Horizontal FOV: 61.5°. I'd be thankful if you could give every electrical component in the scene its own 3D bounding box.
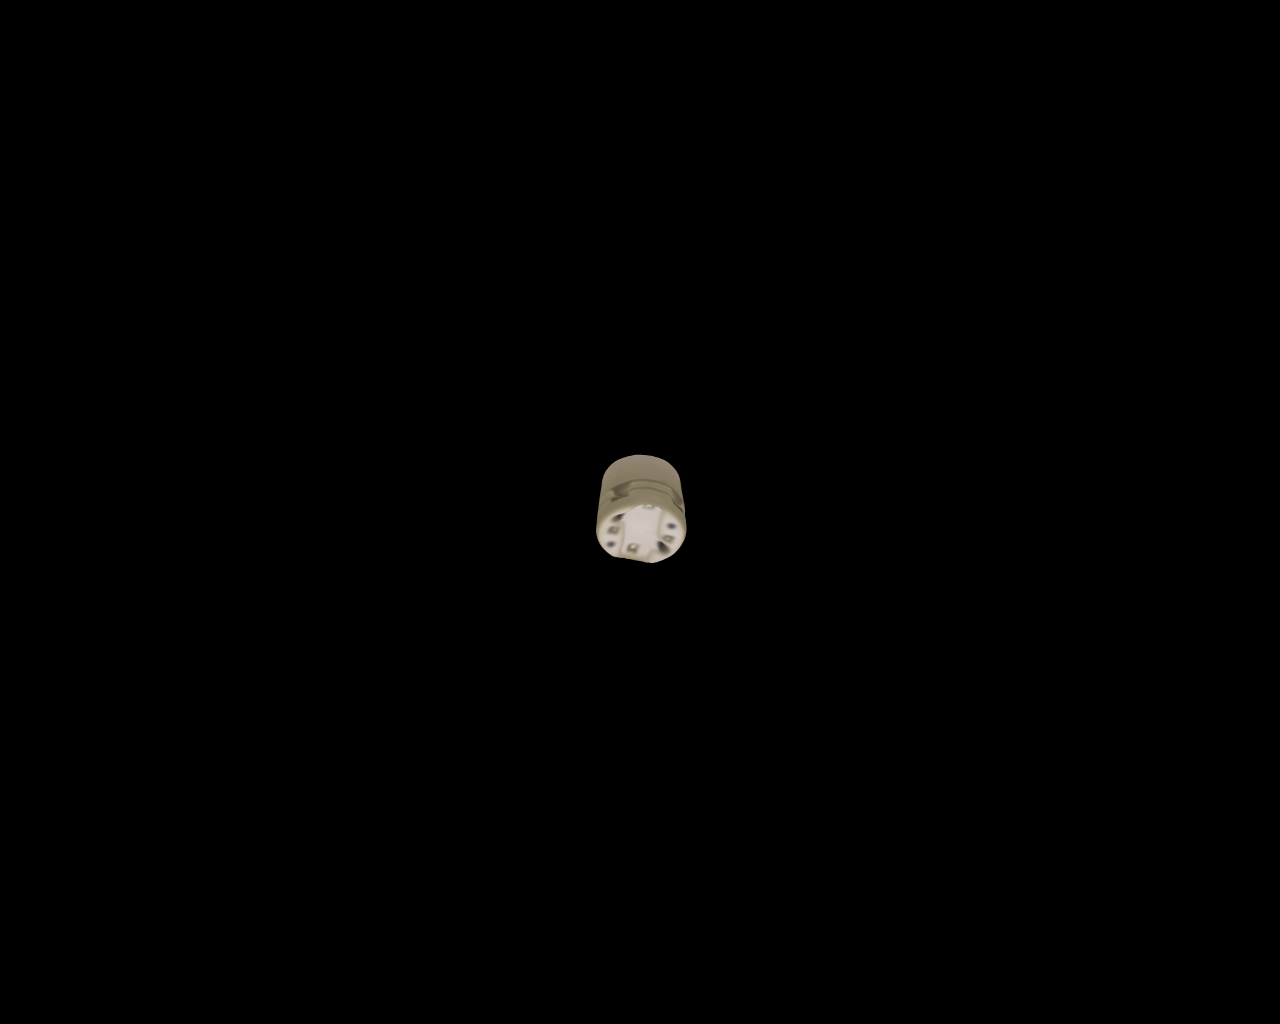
[{"bbox_3d":[0.001,-0.003,0.650,0.055,0.047,0.055,0,-43,0],"label":"electrical component"}]
